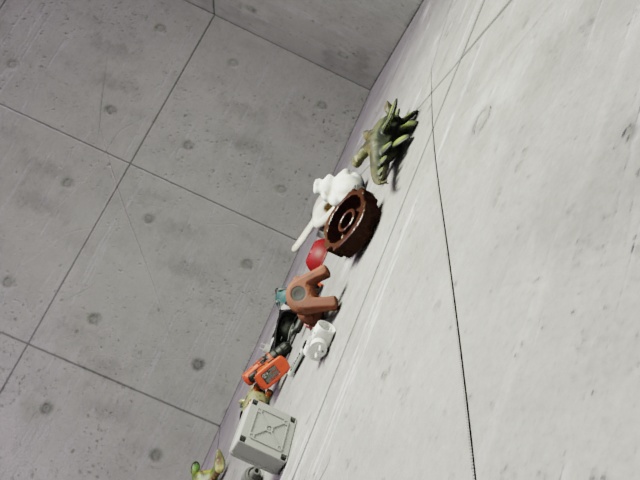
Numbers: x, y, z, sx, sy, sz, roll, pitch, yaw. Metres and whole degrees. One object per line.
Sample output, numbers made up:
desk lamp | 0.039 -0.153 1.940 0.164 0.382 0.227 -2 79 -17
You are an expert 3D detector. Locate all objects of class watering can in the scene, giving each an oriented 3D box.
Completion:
watering can | 0.006 -0.107 2.119 0.103 0.343 0.228 41 21 -13

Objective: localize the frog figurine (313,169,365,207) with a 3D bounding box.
frog figurine | 0.063 -0.176 1.705 0.159 0.138 0.122 25 -8 -6

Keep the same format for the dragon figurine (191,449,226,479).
dragon figurine | -0.450 0.967 1.918 0.122 0.412 0.242 25 -5 -13
